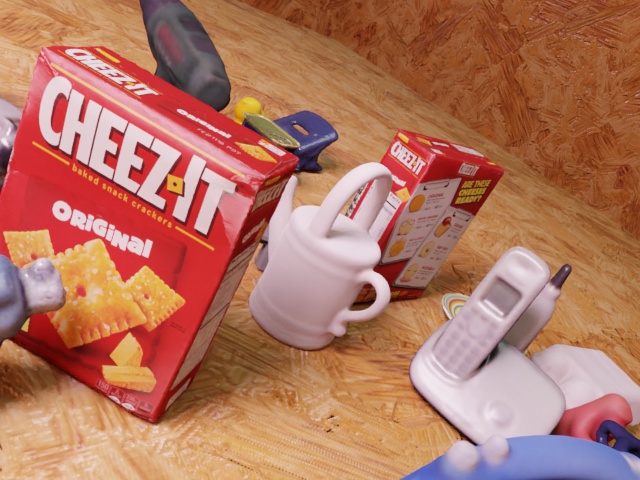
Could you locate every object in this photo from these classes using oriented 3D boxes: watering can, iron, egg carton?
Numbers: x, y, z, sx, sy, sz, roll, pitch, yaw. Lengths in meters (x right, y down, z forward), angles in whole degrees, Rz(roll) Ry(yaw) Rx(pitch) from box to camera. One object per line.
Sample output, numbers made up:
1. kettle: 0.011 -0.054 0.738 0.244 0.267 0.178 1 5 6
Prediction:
1. watering can: 0.004 0.002 0.577 0.172 0.194 0.101 31 24 7
2. iron: 0.142 0.190 0.414 0.259 0.141 0.118 17 26 -24
3. egg carton: 0.333 0.188 0.718 0.151 0.069 0.107 13 28 -32

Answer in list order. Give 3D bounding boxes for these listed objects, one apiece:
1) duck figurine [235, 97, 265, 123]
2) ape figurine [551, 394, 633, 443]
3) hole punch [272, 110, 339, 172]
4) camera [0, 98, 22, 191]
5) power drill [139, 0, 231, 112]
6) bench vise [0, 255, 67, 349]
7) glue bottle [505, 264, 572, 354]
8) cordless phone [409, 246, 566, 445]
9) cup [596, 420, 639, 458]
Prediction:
1. duck figurine: -0.134 -0.203 0.977 0.077 0.086 0.105 37 25 19
2. ape figurine: 0.297 0.205 0.617 0.078 0.092 0.076 10 29 -35
3. hole punch: -0.036 -0.184 1.039 0.108 0.091 0.101 42 27 29
4. camera: -0.304 -0.089 0.541 0.136 0.100 0.144 38 25 21
5. power drill: -0.203 -0.196 0.734 0.076 0.208 0.229 1 36 -47
6. bench vise: -0.241 -0.004 0.290 0.121 0.219 0.208 40 26 25
7. glue bottle: 0.239 0.098 0.666 0.037 0.173 0.078 40 26 26
8. cordless phone: 0.190 0.112 0.571 0.147 0.185 0.094 39 26 23
9. cup: 0.278 0.236 0.528 0.092 0.095 0.117 16 26 -26
